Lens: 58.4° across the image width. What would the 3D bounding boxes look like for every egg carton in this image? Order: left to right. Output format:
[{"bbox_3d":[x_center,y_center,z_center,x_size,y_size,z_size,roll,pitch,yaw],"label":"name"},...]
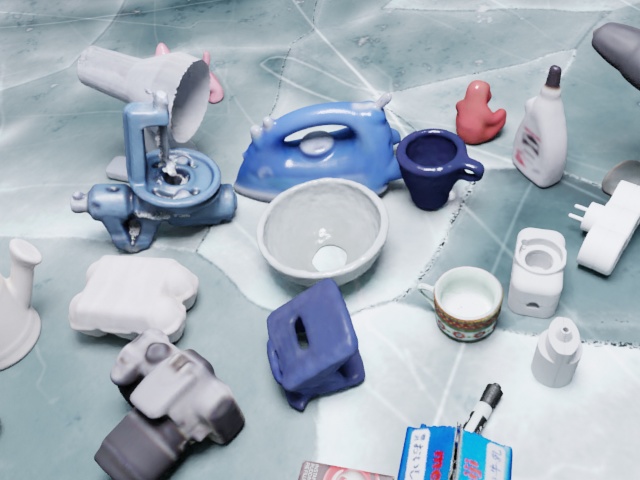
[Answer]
[{"bbox_3d":[-0.229,0.074,0.711,0.150,0.069,0.107,2,50,11],"label":"egg carton"}]

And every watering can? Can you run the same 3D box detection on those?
[{"bbox_3d":[-0.416,0.060,0.672,0.100,0.194,0.173,25,58,28],"label":"watering can"}]

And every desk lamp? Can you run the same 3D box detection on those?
[{"bbox_3d":[-0.250,-0.181,0.841,0.202,0.214,0.118,10,52,18],"label":"desk lamp"}]

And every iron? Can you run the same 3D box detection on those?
[{"bbox_3d":[-0.011,-0.133,0.807,0.258,0.142,0.118,-7,48,4],"label":"iron"}]

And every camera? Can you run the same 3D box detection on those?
[{"bbox_3d":[-0.174,0.177,0.591,0.142,0.101,0.137,27,59,29],"label":"camera"}]

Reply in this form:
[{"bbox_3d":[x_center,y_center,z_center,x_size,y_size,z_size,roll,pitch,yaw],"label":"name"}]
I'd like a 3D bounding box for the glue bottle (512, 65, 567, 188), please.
[{"bbox_3d":[0.293,-0.153,0.750,0.037,0.173,0.078,-26,50,-13],"label":"glue bottle"}]

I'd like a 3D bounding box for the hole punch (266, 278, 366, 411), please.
[{"bbox_3d":[-0.009,0.112,0.626,0.101,0.091,0.108,-17,48,-5],"label":"hole punch"}]

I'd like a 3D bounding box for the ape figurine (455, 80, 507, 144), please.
[{"bbox_3d":[0.235,-0.196,0.853,0.076,0.092,0.077,-36,53,-21],"label":"ape figurine"}]

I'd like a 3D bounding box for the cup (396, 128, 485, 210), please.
[{"bbox_3d":[0.161,-0.084,0.765,0.117,0.095,0.092,21,56,25],"label":"cup"}]

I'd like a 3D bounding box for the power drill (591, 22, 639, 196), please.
[{"bbox_3d":[0.416,-0.136,0.691,0.076,0.209,0.228,-40,54,-23],"label":"power drill"}]

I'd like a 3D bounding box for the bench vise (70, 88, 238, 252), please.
[{"bbox_3d":[-0.227,-0.080,0.745,0.208,0.220,0.121,-27,50,-14],"label":"bench vise"}]

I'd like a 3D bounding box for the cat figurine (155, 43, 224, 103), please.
[{"bbox_3d":[-0.243,-0.289,0.999,0.128,0.118,0.067,-23,49,-10],"label":"cat figurine"}]

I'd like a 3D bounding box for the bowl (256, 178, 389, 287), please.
[{"bbox_3d":[0.007,0.003,0.730,0.167,0.075,0.167,-5,49,6],"label":"bowl"}]
